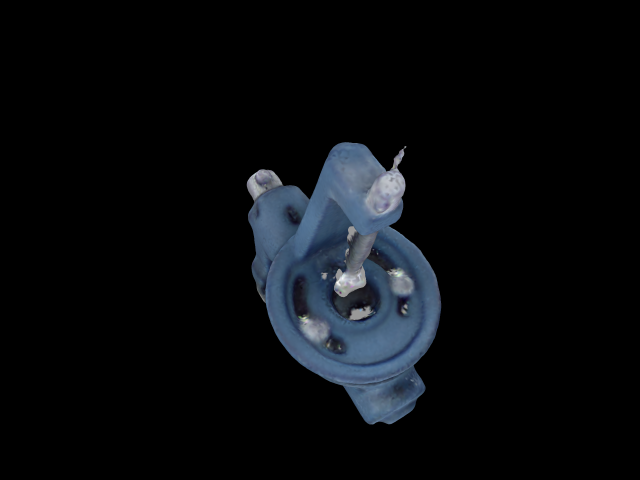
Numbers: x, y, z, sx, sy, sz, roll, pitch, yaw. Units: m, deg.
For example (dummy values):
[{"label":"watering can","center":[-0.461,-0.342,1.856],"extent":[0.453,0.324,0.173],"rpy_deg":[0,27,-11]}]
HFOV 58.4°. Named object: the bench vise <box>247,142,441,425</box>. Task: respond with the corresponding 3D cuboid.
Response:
[{"label":"bench vise","center":[-0.004,0.008,0.394],"extent":[0.206,0.220,0.122],"rpy_deg":[33,57,25]}]
